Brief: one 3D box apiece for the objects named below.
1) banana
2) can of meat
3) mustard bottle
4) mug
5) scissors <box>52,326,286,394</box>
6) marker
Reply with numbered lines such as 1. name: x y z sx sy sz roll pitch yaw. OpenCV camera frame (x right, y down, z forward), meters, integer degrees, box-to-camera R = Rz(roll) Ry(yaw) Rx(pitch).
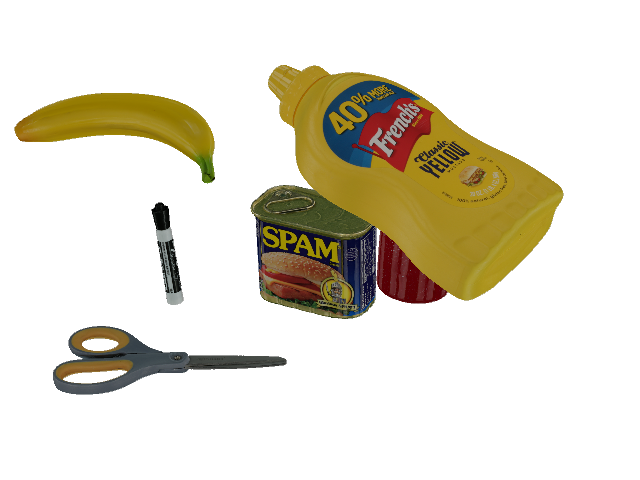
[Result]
1. banana: -0.170 -0.100 0.927 0.198 0.037 0.069 12 48 19
2. can of meat: -0.004 0.010 0.865 0.102 0.084 0.057 13 33 23
3. mustard bottle: 0.043 -0.050 0.641 0.192 0.058 0.096 37 54 22
4. mug: 0.116 0.017 1.161 0.117 0.081 0.093 7 26 7
5. scissors: -0.140 0.100 0.961 0.201 0.016 0.096 -8 33 -18
6. marker: -0.170 0.015 1.184 0.020 0.121 0.020 -5 25 2
